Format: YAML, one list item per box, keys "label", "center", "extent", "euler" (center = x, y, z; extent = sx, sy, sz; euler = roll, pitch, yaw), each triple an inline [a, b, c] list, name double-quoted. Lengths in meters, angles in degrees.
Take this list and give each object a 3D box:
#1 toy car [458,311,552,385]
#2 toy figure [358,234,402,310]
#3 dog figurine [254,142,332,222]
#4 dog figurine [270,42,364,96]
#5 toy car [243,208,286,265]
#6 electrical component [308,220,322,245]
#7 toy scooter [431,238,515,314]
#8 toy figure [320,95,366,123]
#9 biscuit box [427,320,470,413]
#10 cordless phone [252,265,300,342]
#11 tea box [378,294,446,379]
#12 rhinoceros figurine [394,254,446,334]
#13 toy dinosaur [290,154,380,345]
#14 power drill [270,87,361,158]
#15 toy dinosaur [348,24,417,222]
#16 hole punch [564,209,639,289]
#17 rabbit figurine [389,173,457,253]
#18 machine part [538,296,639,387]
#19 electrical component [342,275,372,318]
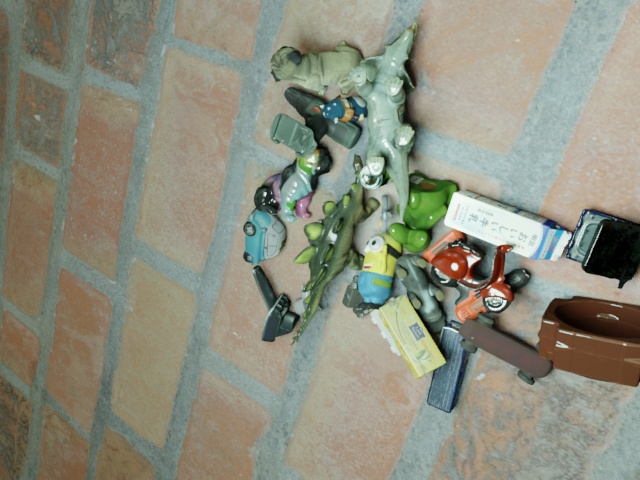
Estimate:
- label: "toy car"
  center: [0.390, 0.224, 1.132]
  extent: [0.202, 0.053, 0.089]
  euler: [27, 106, 6]
- label: "toy figure"
  center: [0.137, 0.073, 1.248]
  extent: [0.082, 0.089, 0.180]
  euler: [4, 82, 40]
- label: "dog figurine"
  center: [-0.066, -0.164, 1.348]
  extent: [0.192, 0.108, 0.219]
  euler: [22, 105, 30]
- label: "dog figurine"
  center: [0.001, -0.392, 1.211]
  extent: [0.172, 0.190, 0.121]
  euler: [-14, 91, 32]
- label: "toy car"
  center: [-0.143, -0.006, 1.426]
  extent: [0.103, 0.109, 0.161]
  euler: [12, 114, 13]
- label: "electrical component"
  center: [-0.003, -0.004, 1.382]
  extent: [0.063, 0.021, 0.094]
  euler: [-10, 93, 34]
- label: "toy scooter"
  center: [0.317, 0.051, 1.083]
  extent: [0.184, 0.075, 0.135]
  euler: [30, 115, 30]
- label: "toy figure"
  center: [0.059, -0.297, 1.212]
  extent: [0.064, 0.154, 0.057]
  euler: [23, 113, 28]
- label: "biscuit box"
  center: [0.297, 0.288, 1.222]
  extent: [0.063, 0.059, 0.202]
  euler: [18, 107, 28]
- label: "cordless phone"
  center: [-0.136, 0.160, 1.412]
  extent: [0.089, 0.146, 0.184]
  euler: [-23, 99, 14]
- label: "tea box"
  center: [0.198, 0.213, 1.177]
  extent: [0.068, 0.098, 0.170]
  euler: [-30, 74, -4]
- label: "rhinoceros figurine"
  center: [0.224, 0.123, 1.207]
  extent: [0.073, 0.112, 0.190]
  euler: [-27, 93, -9]
- label: "toy dinosaur"
  center: [0.024, 0.028, 1.267]
  extent: [0.105, 0.198, 0.470]
  euler: [23, 108, 31]
- label: "power drill"
  center: [-0.031, -0.272, 1.245]
  extent: [0.232, 0.207, 0.086]
  euler: [33, 121, 11]
- label: "toy dinosaur"
  center: [0.149, -0.244, 1.143]
  extent: [0.131, 0.192, 0.404]
  euler: [-2, 95, 20]
- label: "hole punch"
  center: [0.540, 0.008, 1.012]
  extent: [0.116, 0.092, 0.142]
  euler: [13, 104, -9]
- label: "rabbit figurine"
  center: [0.221, -0.039, 1.174]
  extent: [0.121, 0.159, 0.170]
  euler: [14, 121, 20]
- label: "machine part"
  center: [0.515, 0.179, 0.979]
  extent: [0.201, 0.201, 0.087]
  euler: [9, 106, 31]
- label: "electrical component"
  center: [0.101, 0.139, 1.318]
  extent: [0.045, 0.078, 0.102]
  euler: [39, 113, 48]
